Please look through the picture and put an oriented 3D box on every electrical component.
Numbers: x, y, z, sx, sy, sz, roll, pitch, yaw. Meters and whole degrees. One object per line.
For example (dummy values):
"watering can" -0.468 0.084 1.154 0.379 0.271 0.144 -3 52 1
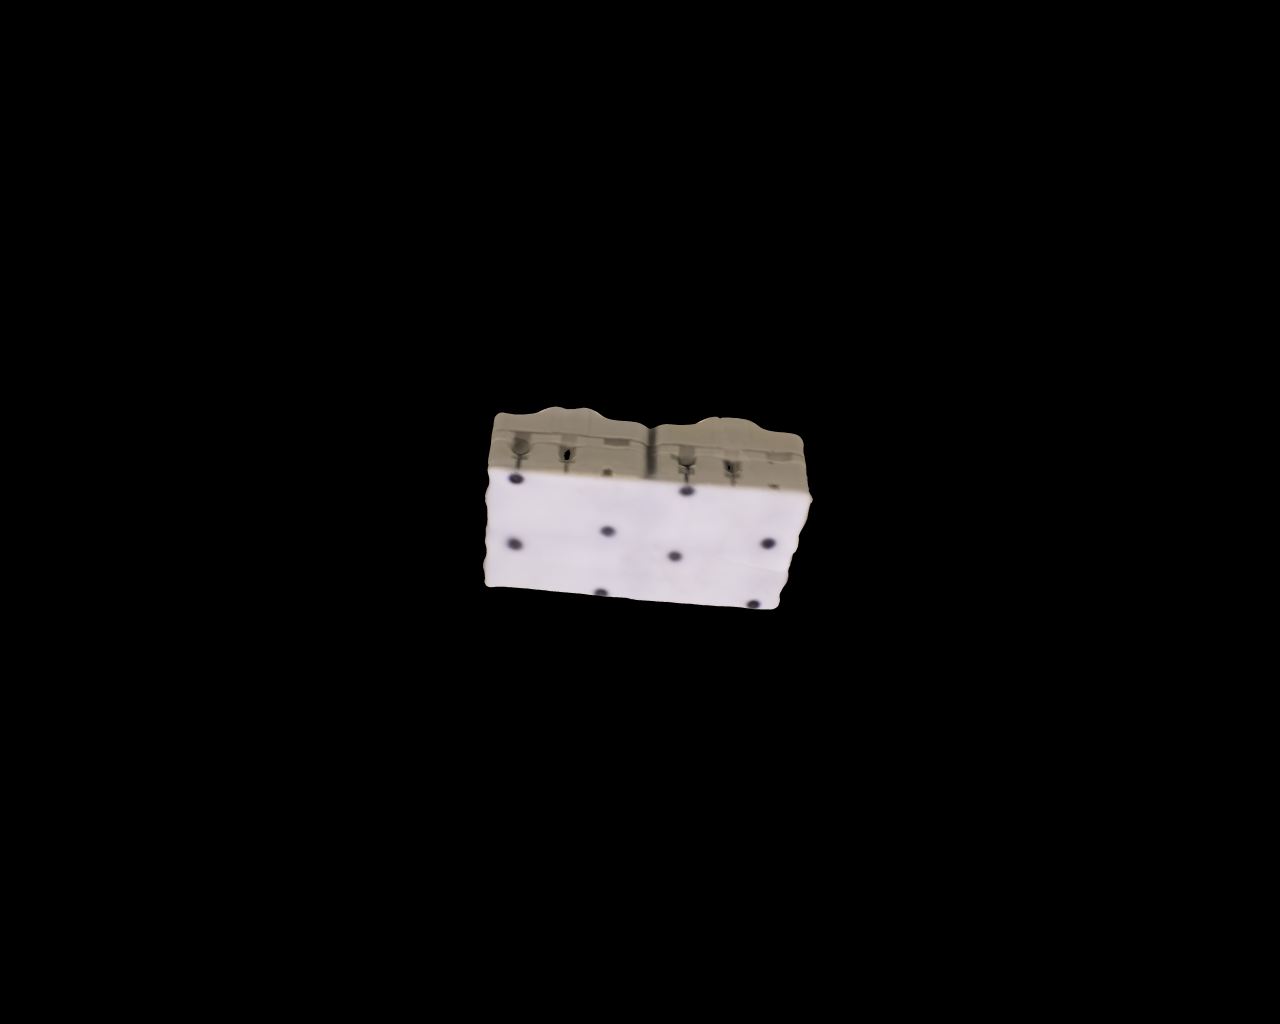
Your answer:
"electrical component" 0.001 -0.003 0.650 0.186 0.105 0.060 4 44 -4
